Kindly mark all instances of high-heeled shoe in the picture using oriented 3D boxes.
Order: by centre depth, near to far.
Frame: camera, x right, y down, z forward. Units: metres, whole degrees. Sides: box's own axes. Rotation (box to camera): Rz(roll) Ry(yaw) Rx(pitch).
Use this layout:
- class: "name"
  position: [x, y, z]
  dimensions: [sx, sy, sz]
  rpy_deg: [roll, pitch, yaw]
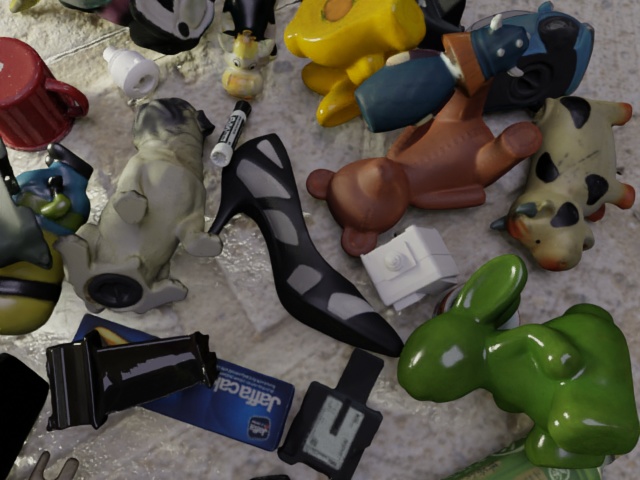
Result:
- class: "high-heeled shoe"
  position: [-0.001, -0.002, 0.528]
  dimensions: [0.249, 0.086, 0.145]
  rpy_deg: [32, 71, 8]

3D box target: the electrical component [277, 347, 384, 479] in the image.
- class: "electrical component"
  position: [0.017, 0.160, 0.497]
  dimensions: [0.075, 0.047, 0.119]
  rpy_deg: [24, 72, 2]

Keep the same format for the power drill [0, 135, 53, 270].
- class: "power drill"
  position: [-0.327, -0.010, 0.396]
  dimensions: [0.207, 0.086, 0.232]
  rpy_deg: [-25, 80, -33]

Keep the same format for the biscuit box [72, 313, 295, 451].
- class: "biscuit box"
  position: [-0.125, 0.130, 0.489]
  dimensions: [0.203, 0.059, 0.063]
  rpy_deg: [19, 72, 1]

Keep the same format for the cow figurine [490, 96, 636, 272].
- class: "cow figurine"
  position: [0.255, -0.062, 0.567]
  dimensions: [0.127, 0.085, 0.195]
  rpy_deg: [12, 75, -7]

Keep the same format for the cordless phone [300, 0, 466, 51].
- class: "cordless phone"
  position: [0.069, -0.283, 0.634]
  dimensions: [0.184, 0.088, 0.146]
  rpy_deg: [-10, 74, 4]

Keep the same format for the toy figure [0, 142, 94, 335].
- class: "toy figure"
  position: [-0.270, 0.000, 0.507]
  dimensions: [0.089, 0.082, 0.180]
  rpy_deg: [21, 70, 4]

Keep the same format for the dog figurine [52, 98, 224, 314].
- class: "dog figurine"
  position: [-0.176, -0.038, 0.535]
  dimensions: [0.172, 0.121, 0.191]
  rpy_deg: [-32, 40, 17]

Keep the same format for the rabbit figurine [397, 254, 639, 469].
- class: "rabbit figurine"
  position: [0.152, 0.093, 0.440]
  dimensions: [0.170, 0.121, 0.159]
  rpy_deg: [6, 68, 13]

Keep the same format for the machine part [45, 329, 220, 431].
- class: "machine part"
  position: [-0.154, 0.108, 0.443]
  dimensions: [0.139, 0.039, 0.084]
  rpy_deg: [-8, 69, -5]

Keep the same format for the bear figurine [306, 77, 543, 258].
- class: "bear figurine"
  position: [0.093, -0.075, 0.538]
  dimensions: [0.196, 0.132, 0.120]
  rpy_deg: [-22, 71, -17]

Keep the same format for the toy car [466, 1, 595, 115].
- class: "toy car"
  position: [0.210, -0.204, 0.607]
  dimensions: [0.162, 0.109, 0.103]
  rpy_deg: [-11, 51, 4]

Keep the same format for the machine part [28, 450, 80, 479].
- class: "machine part"
  position: [-0.262, 0.286, 0.416]
  dimensions: [0.079, 0.079, 0.243]
  rpy_deg: [23, 76, 2]

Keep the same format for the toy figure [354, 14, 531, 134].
- class: "toy figure"
  position: [0.108, -0.149, 0.480]
  dimensions: [0.154, 0.064, 0.058]
  rpy_deg: [-25, 54, 7]

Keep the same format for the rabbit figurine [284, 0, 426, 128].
- class: "rabbit figurine"
  position: [0.055, -0.186, 0.562]
  dimensions: [0.162, 0.173, 0.122]
  rpy_deg: [-35, 57, 24]

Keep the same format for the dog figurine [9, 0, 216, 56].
- class: "dog figurine"
  position: [-0.248, -0.281, 0.590]
  dimensions: [0.219, 0.191, 0.108]
  rpy_deg: [8, 72, 34]

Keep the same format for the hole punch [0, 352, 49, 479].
- class: "hole punch"
  position: [-0.300, 0.150, 0.436]
  dimensions: [0.092, 0.142, 0.116]
  rpy_deg: [14, 58, -2]

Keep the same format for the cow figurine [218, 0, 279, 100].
- class: "cow figurine"
  position: [-0.076, -0.244, 0.590]
  dimensions: [0.068, 0.098, 0.167]
  rpy_deg: [3, 72, -10]

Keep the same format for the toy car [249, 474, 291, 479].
- class: "toy car"
  position: [-0.111, 0.253, 0.457]
  dimensions: [0.202, 0.053, 0.089]
  rpy_deg: [-1, 76, -6]
